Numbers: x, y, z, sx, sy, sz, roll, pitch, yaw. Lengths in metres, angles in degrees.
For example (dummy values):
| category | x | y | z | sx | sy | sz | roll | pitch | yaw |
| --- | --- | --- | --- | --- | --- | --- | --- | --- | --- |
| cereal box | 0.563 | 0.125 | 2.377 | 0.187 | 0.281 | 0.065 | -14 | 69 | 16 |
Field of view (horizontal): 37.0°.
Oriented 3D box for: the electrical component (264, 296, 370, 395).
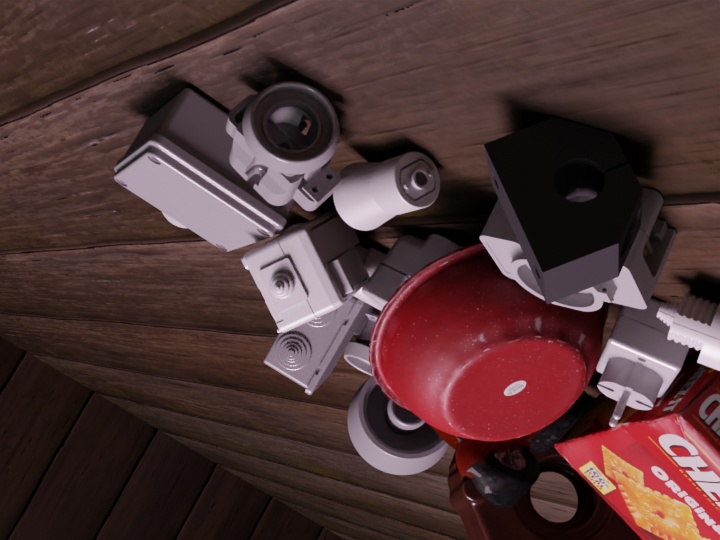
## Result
| category | x | y | z | sx | sy | sz | roll | pitch | yaw |
| --- | --- | --- | --- | --- | --- | --- | --- | --- | --- |
| electrical component | -0.032 | 0.046 | 0.886 | 0.048 | 0.099 | 0.100 | 31 | -171 | 5 |

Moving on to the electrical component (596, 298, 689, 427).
| category | x | y | z | sx | sy | sz | roll | pitch | yaw |
| --- | --- | --- | --- | --- | --- | --- | --- | --- | --- |
| electrical component | 0.178 | 0.065 | 0.695 | 0.047 | 0.076 | 0.065 | 23 | 161 | 13 |

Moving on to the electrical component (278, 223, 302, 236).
| category | x | y | z | sx | sy | sz | roll | pitch | yaw |
| --- | --- | --- | --- | --- | --- | --- | --- | --- | --- |
| electrical component | -0.054 | -0.012 | 0.872 | 0.040 | 0.040 | 0.078 | 31 | 162 | -12 |

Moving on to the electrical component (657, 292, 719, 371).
| category | x | y | z | sx | sy | sz | roll | pitch | yaw |
| --- | --- | --- | --- | --- | --- | --- | --- | --- | --- |
| electrical component | 0.213 | 0.037 | 0.623 | 0.081 | 0.043 | 0.043 | 21 | 161 | 19 |

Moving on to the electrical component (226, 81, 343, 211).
| category | x | y | z | sx | sy | sz | roll | pitch | yaw |
| --- | --- | --- | --- | --- | --- | --- | --- | --- | --- |
| electrical component | -0.044 | -0.078 | 0.647 | 0.078 | 0.058 | 0.057 | 45 | 159 | 3 |

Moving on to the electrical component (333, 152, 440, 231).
| category | x | y | z | sx | sy | sz | roll | pitch | yaw |
| --- | --- | --- | --- | --- | --- | --- | --- | --- | --- |
| electrical component | 0.019 | -0.051 | 0.665 | 0.044 | 0.044 | 0.065 | 36 | 156 | -25 |

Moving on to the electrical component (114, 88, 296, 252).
| category | x | y | z | sx | sy | sz | roll | pitch | yaw |
| --- | --- | --- | --- | --- | --- | --- | --- | --- | --- |
| electrical component | -0.108 | -0.068 | 0.771 | 0.109 | 0.056 | 0.109 | 34 | 161 | -19 |

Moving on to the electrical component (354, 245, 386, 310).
| category | x | y | z | sx | sy | sz | roll | pitch | yaw |
| --- | --- | --- | --- | --- | --- | --- | --- | --- | --- |
| electrical component | 0.000 | 0.000 | 0.830 | 0.078 | 0.040 | 0.040 | 28 | 162 | -2 |

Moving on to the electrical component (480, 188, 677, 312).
| category | x | y | z | sx | sy | sz | roll | pitch | yaw |
| --- | --- | --- | --- | --- | --- | --- | --- | --- | --- |
| electrical component | 0.119 | -0.015 | 0.595 | 0.089 | 0.055 | 0.050 | 14 | 158 | 35 |

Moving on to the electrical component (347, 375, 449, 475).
| category | x | y | z | sx | sy | sz | roll | pitch | yaw |
| --- | --- | --- | --- | --- | --- | --- | --- | --- | --- |
| electrical component | 0.044 | 0.141 | 1.057 | 0.108 | 0.108 | 0.060 | 26 | 156 | 4 |

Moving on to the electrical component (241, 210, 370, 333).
| category | x | y | z | sx | sy | sz | roll | pitch | yaw |
| --- | --- | --- | --- | --- | --- | --- | --- | --- | --- |
| electrical component | -0.035 | -0.001 | 0.767 | 0.061 | 0.061 | 0.096 | 64 | -161 | -4 |

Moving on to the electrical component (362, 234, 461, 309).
| category | x | y | z | sx | sy | sz | roll | pitch | yaw |
| --- | --- | --- | --- | --- | --- | --- | --- | --- | --- |
| electrical component | 0.055 | 0.015 | 0.744 | 0.054 | 0.059 | 0.095 | 42 | 171 | -39 |

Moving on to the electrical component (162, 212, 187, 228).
| category | x | y | z | sx | sy | sz | roll | pitch | yaw |
| --- | --- | --- | --- | --- | --- | --- | --- | --- | --- |
| electrical component | -0.132 | -0.058 | 0.853 | 0.045 | 0.045 | 0.055 | 33 | 162 | -17 |

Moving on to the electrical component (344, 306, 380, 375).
| category | x | y | z | sx | sy | sz | roll | pitch | yaw |
| --- | --- | --- | --- | --- | --- | --- | --- | --- | --- |
| electrical component | 0.016 | 0.062 | 0.952 | 0.048 | 0.055 | 0.066 | 17 | 160 | 28 |
